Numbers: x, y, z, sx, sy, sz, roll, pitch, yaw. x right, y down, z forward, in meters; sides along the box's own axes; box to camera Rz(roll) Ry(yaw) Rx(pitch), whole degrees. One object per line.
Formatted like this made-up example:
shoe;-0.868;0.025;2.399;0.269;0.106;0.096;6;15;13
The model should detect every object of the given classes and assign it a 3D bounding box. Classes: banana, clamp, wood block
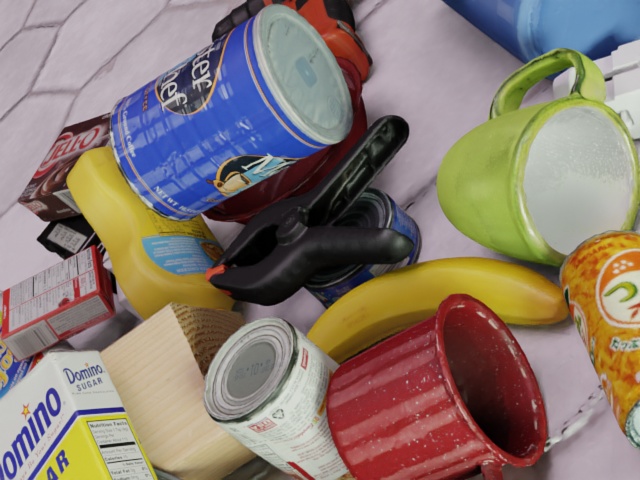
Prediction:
banana;0.059;0.046;0.644;0.198;0.037;0.069;-24;58;32
clamp;-0.005;0.001;0.691;0.172;0.039;0.120;-38;29;24
wood block;-0.131;0.135;0.683;0.206;0.090;0.091;-35;69;18

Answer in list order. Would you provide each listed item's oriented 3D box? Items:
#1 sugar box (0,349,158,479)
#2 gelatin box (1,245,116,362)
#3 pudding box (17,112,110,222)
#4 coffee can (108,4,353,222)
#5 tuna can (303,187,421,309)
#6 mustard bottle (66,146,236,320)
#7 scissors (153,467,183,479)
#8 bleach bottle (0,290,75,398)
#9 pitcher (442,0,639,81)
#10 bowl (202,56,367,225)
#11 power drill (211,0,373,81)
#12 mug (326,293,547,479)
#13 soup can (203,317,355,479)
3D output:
sugar box;-0.130;0.158;0.594;0.093;0.048;0.176;-43;66;24
gelatin box;-0.210;0.051;0.858;0.089;0.030;0.073;-26;32;0
pudding box;-0.208;-0.066;0.943;0.114;0.039;0.090;-6;50;44
coffee can;-0.063;-0.086;0.748;0.141;0.102;0.102;-26;39;28
tuna can;0.024;0.007;0.721;0.086;0.033;0.086;-29;37;25
mustard bottle;-0.112;0.015;0.794;0.058;0.096;0.192;-48;58;26
scissors;-0.030;0.177;0.561;0.202;0.016;0.096;3;67;24
bleach bottle;-0.232;0.112;0.870;0.251;0.068;0.102;14;62;50
pitcher;0.125;-0.203;0.737;0.149;0.144;0.243;-41;37;10
bowl;-0.019;-0.064;0.822;0.162;0.055;0.162;-29;37;25
power drill;-0.026;-0.183;0.951;0.185;0.057;0.187;-30;37;23
mug;0.060;0.096;0.548;0.082;0.093;0.117;-31;57;30
soup can;-0.009;0.097;0.601;0.069;0.102;0.068;-29;37;25
